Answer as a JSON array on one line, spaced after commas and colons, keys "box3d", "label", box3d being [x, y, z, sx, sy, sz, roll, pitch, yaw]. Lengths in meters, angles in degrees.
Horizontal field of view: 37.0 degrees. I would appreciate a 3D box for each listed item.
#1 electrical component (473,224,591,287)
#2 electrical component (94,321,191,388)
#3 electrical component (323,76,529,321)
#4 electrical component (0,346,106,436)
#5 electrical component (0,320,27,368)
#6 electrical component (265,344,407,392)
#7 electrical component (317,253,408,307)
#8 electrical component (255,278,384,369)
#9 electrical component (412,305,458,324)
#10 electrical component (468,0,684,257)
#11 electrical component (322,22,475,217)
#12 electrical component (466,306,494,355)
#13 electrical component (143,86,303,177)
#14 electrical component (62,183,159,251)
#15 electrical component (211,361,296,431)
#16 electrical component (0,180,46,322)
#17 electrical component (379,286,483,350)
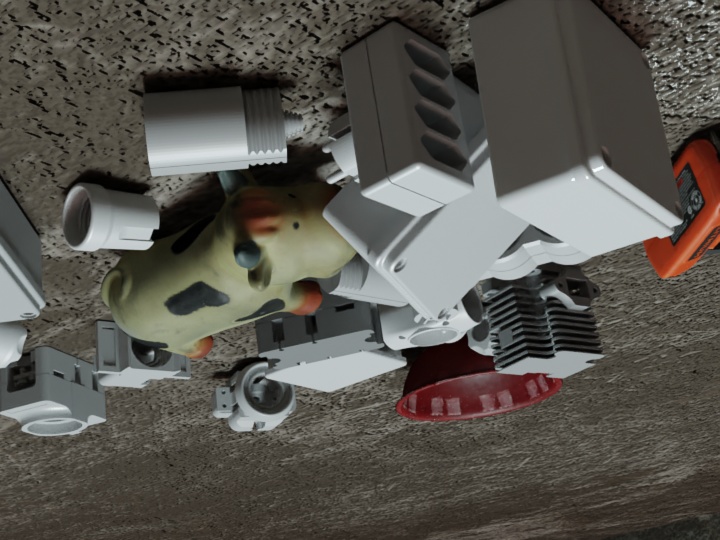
[{"box3d": [0.105, -0.018, 0.754, 0.138, 0.052, 0.074, -15, 157, 18], "label": "electrical component"}, {"box3d": [-0.182, 0.070, 0.877, 0.081, 0.042, 0.064, 10, 153, -36], "label": "electrical component"}, {"box3d": [0.047, -0.038, 0.618, 0.108, 0.056, 0.109, -47, 153, -1], "label": "electrical component"}, {"box3d": [-0.262, 0.107, 0.921, 0.050, 0.055, 0.089, -15, 157, 16], "label": "electrical component"}, {"box3d": [-0.279, 0.047, 0.783, 0.043, 0.043, 0.062, -23, 153, 32], "label": "electrical component"}, {"box3d": [-0.023, 0.063, 0.908, 0.100, 0.048, 0.100, -23, 154, 31], "label": "electrical component"}, {"box3d": [0.000, 0.000, 0.771, 0.081, 0.043, 0.043, 11, 151, -39], "label": "electrical component"}, {"box3d": [-0.033, 0.036, 0.830, 0.089, 0.055, 0.050, -13, 158, 10], "label": "electrical component"}, {"box3d": [0.055, 0.014, 0.821, 0.040, 0.046, 0.040, -7, 158, -3], "label": "electrical component"}, {"box3d": [0.110, -0.074, 0.546, 0.056, 0.108, 0.109, -20, 155, 32], "label": "electrical component"}, {"box3d": [0.010, -0.069, 0.554, 0.076, 0.083, 0.047, -25, 153, 35], "label": "electrical component"}, {"box3d": [0.126, 0.056, 0.954, 0.062, 0.043, 0.043, 11, 151, -42], "label": "electrical component"}, {"box3d": [-0.071, -0.074, 0.565, 0.081, 0.043, 0.043, -6, 158, -7], "label": "electrical component"}, {"box3d": [-0.150, -0.031, 0.649, 0.046, 0.040, 0.040, 4, 155, -42], "label": "electrical component"}, {"box3d": [-0.094, 0.118, 1.007, 0.078, 0.058, 0.057, 1, 159, -22], "label": "electrical component"}, {"box3d": [-0.255, -0.008, 0.640, 0.109, 0.056, 0.108, -7, 158, -3], "label": "electrical component"}, {"box3d": [0.066, 0.039, 0.888, 0.077, 0.044, 0.079, -20, 156, 26], "label": "electrical component"}]
